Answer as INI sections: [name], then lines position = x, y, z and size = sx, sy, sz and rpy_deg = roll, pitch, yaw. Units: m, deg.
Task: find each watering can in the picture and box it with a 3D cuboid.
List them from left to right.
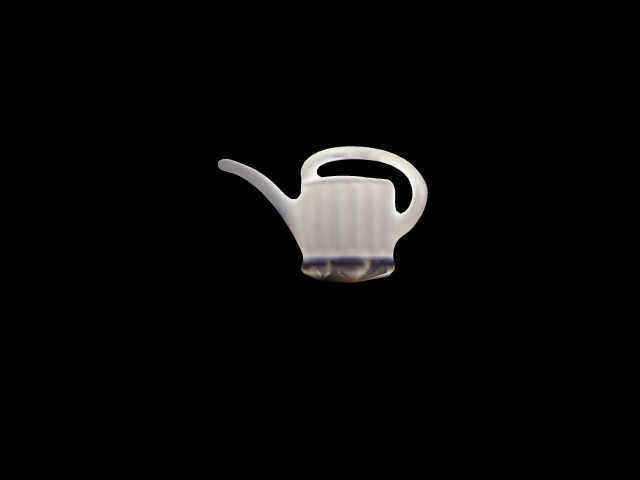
[watering can]
position = 0.003, -0.043, 0.850
size = 0.347, 0.226, 0.103
rpy_deg = 0, -6, 4
